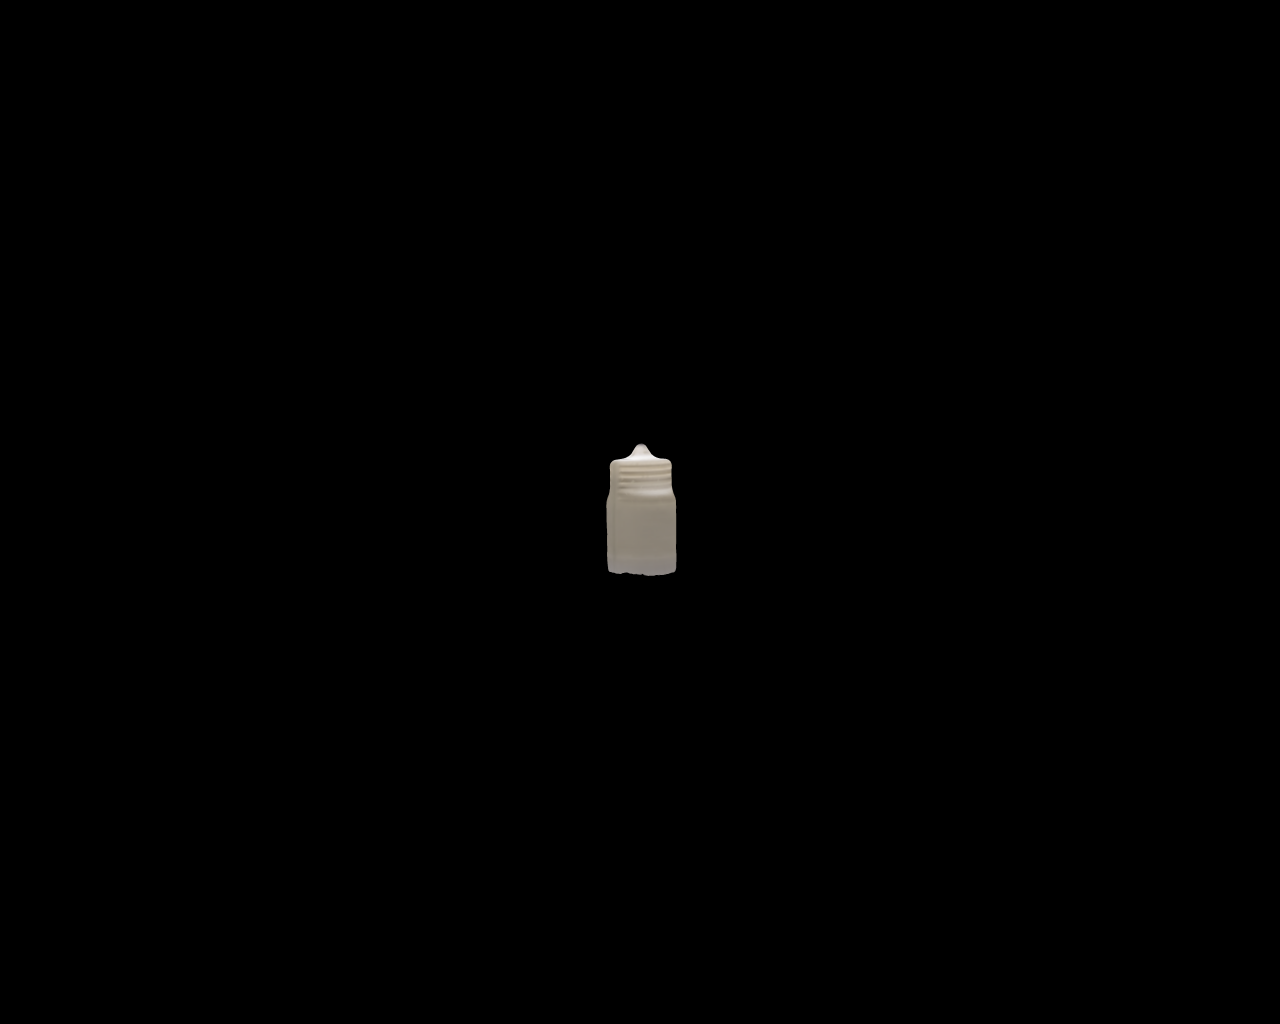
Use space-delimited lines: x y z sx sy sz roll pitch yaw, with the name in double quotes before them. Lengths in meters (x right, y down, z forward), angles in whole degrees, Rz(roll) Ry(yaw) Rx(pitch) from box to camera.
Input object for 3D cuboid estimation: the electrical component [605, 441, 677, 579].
"electrical component" 0.001 -0.003 0.650 0.043 0.081 0.043 0 5 0
